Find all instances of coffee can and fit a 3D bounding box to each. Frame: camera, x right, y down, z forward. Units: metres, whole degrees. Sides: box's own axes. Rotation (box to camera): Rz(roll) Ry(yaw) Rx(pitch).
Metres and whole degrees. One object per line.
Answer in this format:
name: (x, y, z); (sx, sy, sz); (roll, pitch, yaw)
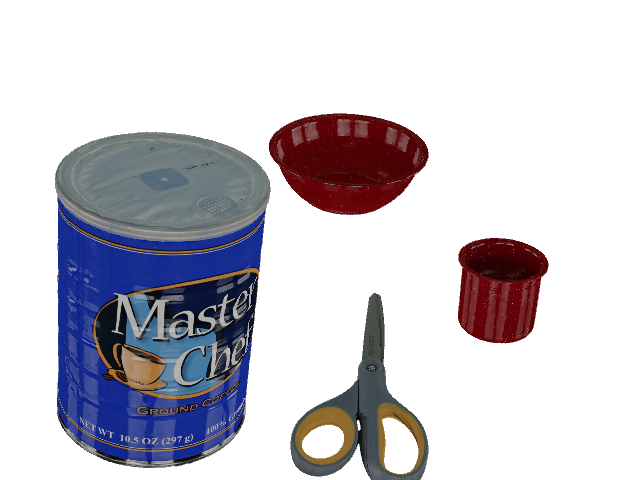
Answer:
coffee can: (-0.083, 0.029, 0.547); (0.102, 0.140, 0.103); (6, 30, -4)

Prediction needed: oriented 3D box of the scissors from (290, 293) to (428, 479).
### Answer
scissors: (0.018, 0.098, 0.731); (0.096, 0.016, 0.202); (-5, 32, -9)

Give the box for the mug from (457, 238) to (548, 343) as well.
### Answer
mug: (0.186, 0.049, 1.136); (0.093, 0.081, 0.117); (-4, 30, -10)

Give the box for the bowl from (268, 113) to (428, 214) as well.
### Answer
bowl: (0.027, -0.072, 1.089); (0.162, 0.055, 0.162); (2, 31, -2)
